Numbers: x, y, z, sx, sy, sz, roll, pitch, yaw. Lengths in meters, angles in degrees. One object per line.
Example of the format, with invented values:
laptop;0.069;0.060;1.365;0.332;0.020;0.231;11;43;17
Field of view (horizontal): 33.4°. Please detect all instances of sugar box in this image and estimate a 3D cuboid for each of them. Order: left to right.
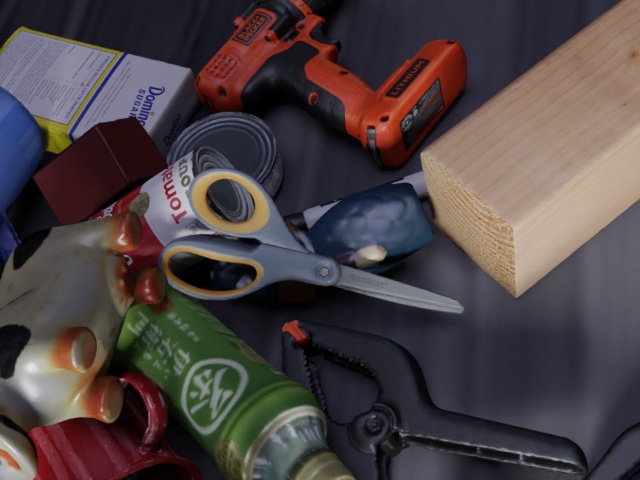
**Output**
sugar box;-0.195;-0.114;0.875;0.176;0.048;0.093;19;63;20

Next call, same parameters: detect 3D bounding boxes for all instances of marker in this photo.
marker;0.020;-0.023;0.778;0.121;0.020;0.020;-18;55;1

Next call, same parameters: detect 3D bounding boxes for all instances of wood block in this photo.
wood block;0.178;-0.070;0.729;0.206;0.091;0.090;-37;56;-12

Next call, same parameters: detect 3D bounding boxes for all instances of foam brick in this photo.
foam brick;-0.162;-0.049;0.791;0.078;0.052;0.051;-32;86;29

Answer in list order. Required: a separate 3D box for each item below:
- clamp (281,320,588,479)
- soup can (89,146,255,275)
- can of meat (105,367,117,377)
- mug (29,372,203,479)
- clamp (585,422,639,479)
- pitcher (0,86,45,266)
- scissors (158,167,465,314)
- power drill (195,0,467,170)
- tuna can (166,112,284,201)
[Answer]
clamp;0.034;0.131;0.662;0.164;0.036;0.210;-45;55;-9
soup can;-0.105;-0.013;0.750;0.102;0.068;0.068;-31;52;21
can of meat;-0.194;0.096;0.710;0.101;0.057;0.084;-24;48;-31
mug;-0.127;0.134;0.657;0.093;0.117;0.082;0;33;-43
clamp;0.229;0.125;0.618;0.171;0.039;0.120;-8;55;9
pitcher;-0.298;-0.003;0.786;0.145;0.149;0.242;4;53;34
scissors;-0.005;0.001;0.698;0.201;0.016;0.096;0;94;-2
power drill;0.019;-0.147;0.840;0.188;0.057;0.184;27;70;30
tuna can;-0.071;-0.054;0.812;0.086;0.033;0.086;-6;56;9
